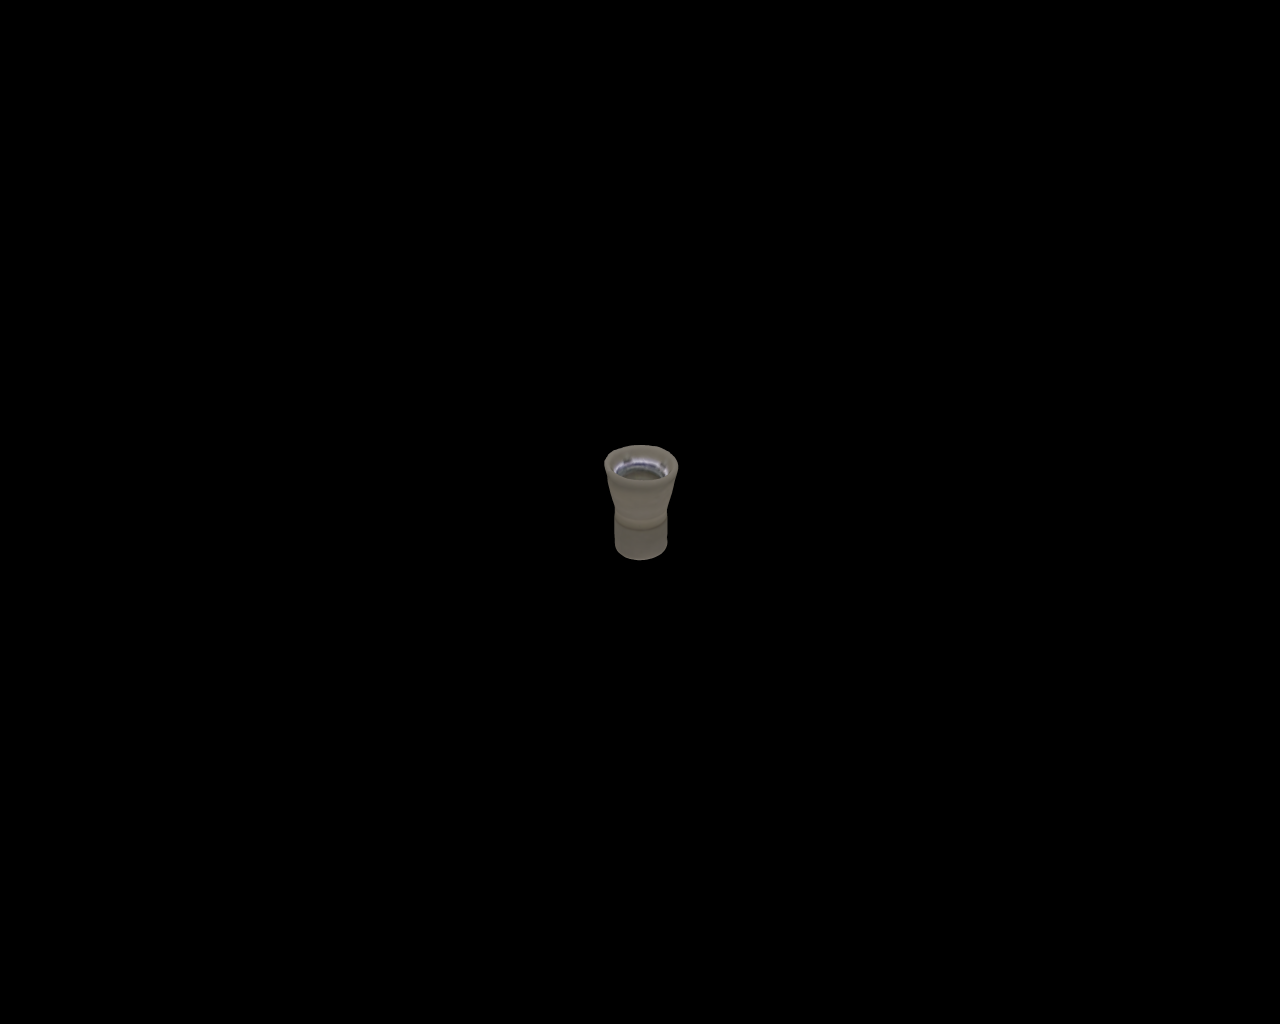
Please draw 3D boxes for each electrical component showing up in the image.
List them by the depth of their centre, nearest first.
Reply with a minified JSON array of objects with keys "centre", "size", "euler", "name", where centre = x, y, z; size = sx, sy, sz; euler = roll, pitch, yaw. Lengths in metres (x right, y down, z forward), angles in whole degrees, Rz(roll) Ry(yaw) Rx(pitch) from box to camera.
[{"centre":[0.001,-0.003,0.650],"size":[0.044,0.065,0.044],"euler":[0,33,0],"name":"electrical component"}]
